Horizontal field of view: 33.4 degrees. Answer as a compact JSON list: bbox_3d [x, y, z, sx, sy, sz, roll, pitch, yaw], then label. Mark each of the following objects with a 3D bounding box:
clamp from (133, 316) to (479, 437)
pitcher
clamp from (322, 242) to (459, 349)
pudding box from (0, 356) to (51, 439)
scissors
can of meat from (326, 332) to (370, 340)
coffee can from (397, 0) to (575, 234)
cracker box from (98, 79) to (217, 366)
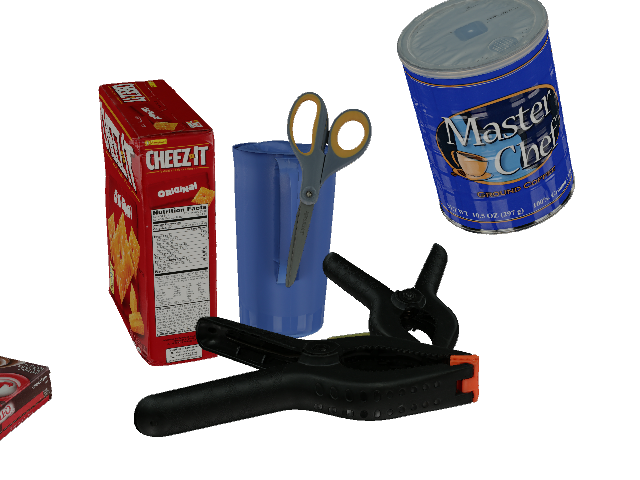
[{"bbox_3d":[-0.004,0.083,0.696,0.210,0.036,0.164,-1,16,1],"label":"clamp"},{"bbox_3d":[-0.046,-0.002,1.341,0.145,0.243,0.148,10,14,38],"label":"pitcher"},{"bbox_3d":[0.085,0.057,0.960,0.120,0.039,0.171,-15,43,-15],"label":"clamp"},{"bbox_3d":[-0.312,0.137,0.953,0.114,0.039,0.089,7,22,21],"label":"pudding box"},{"bbox_3d":[0.008,-0.054,1.084,0.096,0.202,0.016,-3,-11,-1],"label":"scissors"},{"bbox_3d":[0.054,0.172,1.405,0.102,0.084,0.057,-5,25,-22],"label":"can of meat"},{"bbox_3d":[0.120,-0.090,0.759,0.103,0.140,0.103,-13,37,10],"label":"coffee can"},{"bbox_3d":[-0.148,-0.019,0.956,0.072,0.214,0.164,-8,25,-21],"label":"cracker box"}]
